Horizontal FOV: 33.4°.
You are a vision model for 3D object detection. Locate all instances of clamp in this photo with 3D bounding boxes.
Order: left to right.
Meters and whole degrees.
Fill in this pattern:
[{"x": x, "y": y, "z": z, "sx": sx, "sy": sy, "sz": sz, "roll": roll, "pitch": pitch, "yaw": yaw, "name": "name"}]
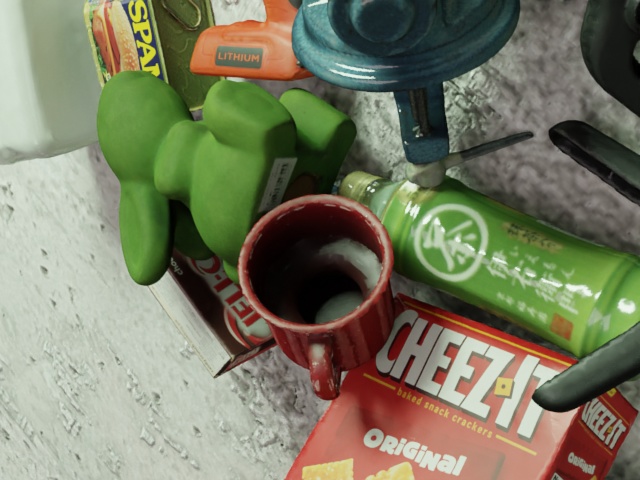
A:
[{"x": 0.158, "y": -0.127, "z": 0.540, "sx": 0.120, "sy": 0.039, "sz": 0.171, "roll": 0, "pitch": 128, "yaw": 14, "name": "clamp"}, {"x": 0.212, "y": 0.004, "z": 0.558, "sx": 0.210, "sy": 0.036, "sz": 0.164, "roll": -5, "pitch": 71, "yaw": 16, "name": "clamp"}]

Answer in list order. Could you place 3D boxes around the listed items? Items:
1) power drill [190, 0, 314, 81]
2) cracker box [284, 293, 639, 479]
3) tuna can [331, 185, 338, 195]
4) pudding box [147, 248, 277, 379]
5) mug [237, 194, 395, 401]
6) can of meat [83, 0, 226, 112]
[{"x": -0.054, "y": -0.205, "z": 0.717, "sx": 0.185, "sy": 0.057, "sz": 0.188, "roll": 12, "pitch": 114, "yaw": 36, "name": "power drill"}, {"x": 0.065, "y": 0.154, "z": 0.647, "sx": 0.164, "sy": 0.213, "sz": 0.072, "roll": 20, "pitch": 163, "yaw": 44, "name": "cracker box"}, {"x": -0.005, "y": 0.001, "z": 0.772, "sx": 0.086, "sy": 0.033, "sz": 0.086, "roll": 16, "pitch": 116, "yaw": 35, "name": "tuna can"}, {"x": -0.074, "y": 0.038, "z": 0.806, "sx": 0.113, "sy": 0.089, "sz": 0.039, "roll": 51, "pitch": 131, "yaw": 13, "name": "pudding box"}, {"x": 0.004, "y": 0.042, "z": 0.655, "sx": 0.093, "sy": 0.081, "sz": 0.117, "roll": -8, "pitch": 60, "yaw": 6, "name": "mug"}, {"x": -0.125, "y": -0.145, "z": 0.801, "sx": 0.084, "sy": 0.057, "sz": 0.102, "roll": 1, "pitch": 107, "yaw": 42, "name": "can of meat"}]
